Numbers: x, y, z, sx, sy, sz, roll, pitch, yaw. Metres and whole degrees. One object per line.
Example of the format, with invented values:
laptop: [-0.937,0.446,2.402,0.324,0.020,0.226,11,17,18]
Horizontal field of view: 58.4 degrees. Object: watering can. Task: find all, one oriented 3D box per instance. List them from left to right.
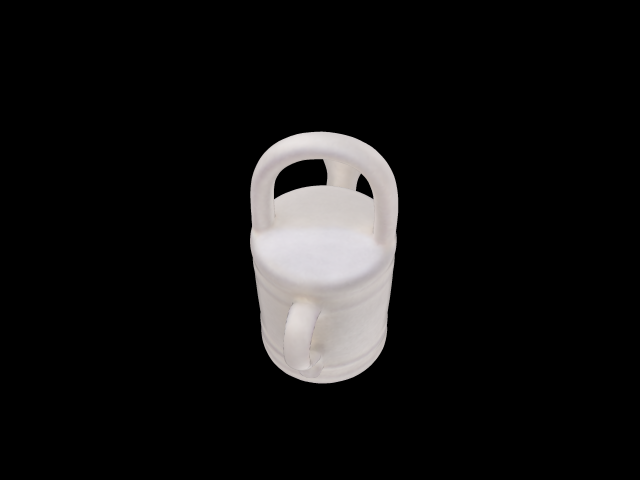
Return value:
watering can: [0.001,0.001,0.400,0.101,0.194,0.172,-8,47,-7]
